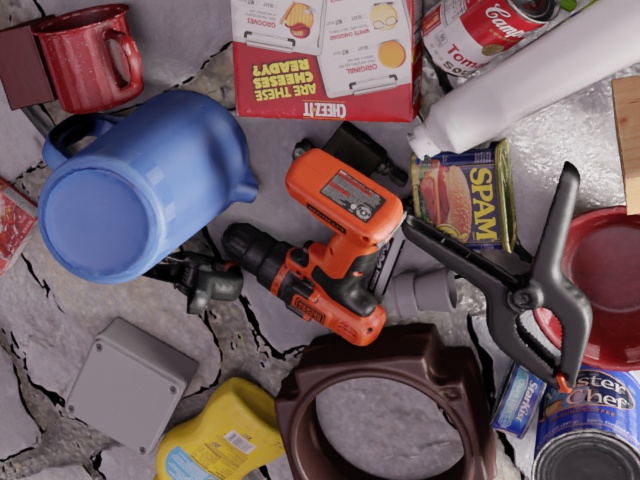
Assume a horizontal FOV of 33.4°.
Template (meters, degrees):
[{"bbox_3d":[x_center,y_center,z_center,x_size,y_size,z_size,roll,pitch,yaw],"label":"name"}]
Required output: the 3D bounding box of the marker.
[{"bbox_3d":[0.069,0.012,1.033,0.020,0.020,0.121,23,115,6],"label":"marker"}]

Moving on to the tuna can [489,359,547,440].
[{"bbox_3d":[0.191,0.144,1.016,0.034,0.086,0.086,21,115,8],"label":"tuna can"}]

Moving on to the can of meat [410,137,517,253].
[{"bbox_3d":[0.132,-0.039,0.975,0.084,0.057,0.102,-2,111,19],"label":"can of meat"}]

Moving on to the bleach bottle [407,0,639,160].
[{"bbox_3d":[0.184,-0.138,0.889,0.251,0.102,0.068,-29,91,20],"label":"bleach bottle"}]

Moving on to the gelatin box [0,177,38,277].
[{"bbox_3d":[-0.343,-0.016,1.130,0.073,0.030,0.089,39,116,-2],"label":"gelatin box"}]

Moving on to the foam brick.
[{"bbox_3d":[-0.279,-0.172,1.036,0.051,0.053,0.078,-8,108,18],"label":"foam brick"}]

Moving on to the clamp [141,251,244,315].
[{"bbox_3d":[-0.132,0.030,1.017,0.120,0.171,0.039,31,98,13],"label":"clamp"}]

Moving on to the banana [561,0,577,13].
[{"bbox_3d":[0.181,-0.286,0.874,0.069,0.037,0.198,-5,115,-10],"label":"banana"}]

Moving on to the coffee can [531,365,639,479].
[{"bbox_3d":[0.250,0.183,0.984,0.103,0.140,0.103,5,112,13],"label":"coffee can"}]

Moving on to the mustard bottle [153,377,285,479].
[{"bbox_3d":[-0.121,0.233,1.153,0.096,0.058,0.192,40,117,-17],"label":"mustard bottle"}]

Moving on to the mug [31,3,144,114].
[{"bbox_3d":[-0.205,-0.167,0.992,0.117,0.093,0.081,10,122,41],"label":"mug"}]

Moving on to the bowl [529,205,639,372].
[{"bbox_3d":[0.271,0.036,0.966,0.162,0.055,0.162,6,113,13],"label":"bowl"}]

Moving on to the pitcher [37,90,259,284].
[{"bbox_3d":[-0.163,-0.052,0.947,0.149,0.242,0.145,-18,103,15],"label":"pitcher"}]

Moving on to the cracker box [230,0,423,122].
[{"bbox_3d":[0.006,-0.216,0.930,0.164,0.072,0.214,4,113,15],"label":"cracker box"}]

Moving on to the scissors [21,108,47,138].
[{"bbox_3d":[-0.249,-0.078,1.055,0.016,0.096,0.201,-39,101,-12],"label":"scissors"}]

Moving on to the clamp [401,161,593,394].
[{"bbox_3d":[0.188,0.037,0.936,0.165,0.036,0.210,-26,102,30],"label":"clamp"}]

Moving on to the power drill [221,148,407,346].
[{"bbox_3d":[-0.007,0.001,0.989,0.184,0.057,0.188,32,146,11],"label":"power drill"}]

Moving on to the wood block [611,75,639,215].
[{"bbox_3d":[0.346,-0.087,0.855,0.206,0.090,0.090,-7,70,15],"label":"wood block"}]

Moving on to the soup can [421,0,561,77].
[{"bbox_3d":[0.139,-0.187,0.886,0.068,0.068,0.102,50,142,-7],"label":"soup can"}]
